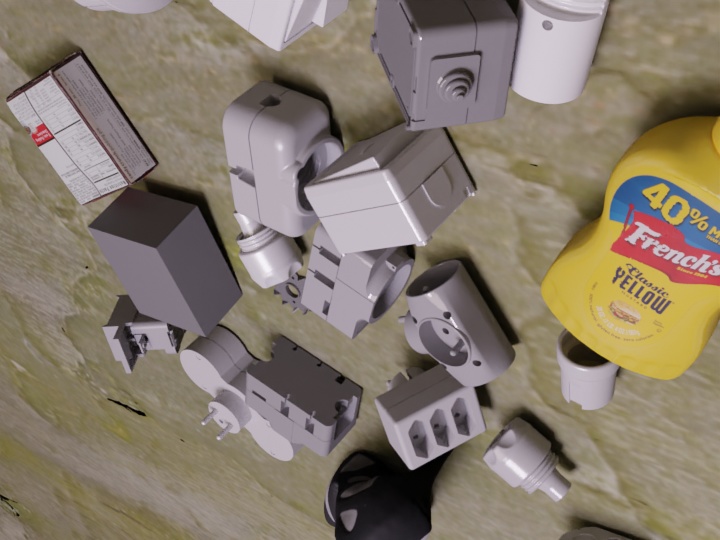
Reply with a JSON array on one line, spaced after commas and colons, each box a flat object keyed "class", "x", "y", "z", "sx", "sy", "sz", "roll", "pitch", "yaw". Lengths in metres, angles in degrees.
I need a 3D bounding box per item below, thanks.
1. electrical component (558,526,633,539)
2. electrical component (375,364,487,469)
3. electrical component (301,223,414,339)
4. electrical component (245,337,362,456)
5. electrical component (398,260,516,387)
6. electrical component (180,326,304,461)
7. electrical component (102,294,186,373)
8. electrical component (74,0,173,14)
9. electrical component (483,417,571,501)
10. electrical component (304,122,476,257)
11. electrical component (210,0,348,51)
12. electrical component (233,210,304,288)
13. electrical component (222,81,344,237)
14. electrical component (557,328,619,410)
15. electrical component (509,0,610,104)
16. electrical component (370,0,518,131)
[{"class": "electrical component", "x": 0.173, "y": 0.233, "z": 0.789, "sx": 0.080, "sy": 0.080, "sz": 0.051, "roll": 11, "pitch": 127, "yaw": 39}, {"class": "electrical component", "x": 0.045, "y": 0.098, "z": 0.804, "sx": 0.076, "sy": 0.066, "sz": 0.047, "roll": 47, "pitch": 160, "yaw": 56}, {"class": "electrical component", "x": 0.000, "y": 0.000, "z": 0.757, "sx": 0.056, "sy": 0.050, "sz": 0.089, "roll": 34, "pitch": 143, "yaw": 16}, {"class": "electrical component", "x": -0.050, "y": 0.110, "z": 0.916, "sx": 0.089, "sy": 0.050, "sz": 0.055, "roll": 32, "pitch": 142, "yaw": 19}, {"class": "electrical component", "x": 0.057, "y": 0.039, "z": 0.743, "sx": 0.079, "sy": 0.044, "sz": 0.077, "roll": -11, "pitch": 117, "yaw": 50}, {"class": "electrical component", "x": -0.111, "y": 0.121, "z": 0.968, "sx": 0.138, "sy": 0.074, "sz": 0.052, "roll": 44, "pitch": 145, "yaw": 3}, {"class": "electrical component", "x": -0.194, "y": 0.051, "z": 0.985, "sx": 0.064, "sy": 0.081, "sz": 0.042, "roll": -4, "pitch": 128, "yaw": 12}, {"class": "electrical component", "x": -0.154, "y": -0.204, "z": 0.686, "sx": 0.051, "sy": 0.080, "sz": 0.080, "roll": 11, "pitch": 132, "yaw": 46}, {"class": "electrical component", "x": 0.124, "y": 0.140, "z": 0.778, "sx": 0.062, "sy": 0.043, "sz": 0.043, "roll": 41, "pitch": 144, "yaw": 5}, {"class": "electrical component", "x": 0.012, "y": -0.053, "z": 0.683, "sx": 0.096, "sy": 0.062, "sz": 0.061, "roll": -7, "pitch": 120, "yaw": 48}, {"class": "electrical component", "x": -0.040, "y": -0.173, "z": 0.616, "sx": 0.061, "sy": 0.062, "sz": 0.096, "roll": 38, "pitch": 144, "yaw": 10}, {"class": "electrical component", "x": -0.073, "y": -0.021, "z": 0.816, "sx": 0.043, "sy": 0.043, "sz": 0.062, "roll": -7, "pitch": 118, "yaw": 48}, {"class": "electrical component", "x": -0.050, "y": -0.073, "z": 0.732, "sx": 0.059, "sy": 0.054, "sz": 0.095, "roll": 25, "pitch": 140, "yaw": 27}, {"class": "electrical component", "x": 0.145, "y": 0.061, "z": 0.683, "sx": 0.040, "sy": 0.040, "sz": 0.046, "roll": 23, "pitch": 145, "yaw": 28}, {"class": "electrical component", "x": 0.100, "y": -0.128, "z": 0.535, "sx": 0.043, "sy": 0.043, "sz": 0.081, "roll": 30, "pitch": 142, "yaw": 20}, {"class": "electrical component", "x": 0.047, "y": -0.118, "z": 0.556, "sx": 0.061, "sy": 0.061, "sz": 0.096, "roll": 92, "pitch": 165, "yaw": -46}]
